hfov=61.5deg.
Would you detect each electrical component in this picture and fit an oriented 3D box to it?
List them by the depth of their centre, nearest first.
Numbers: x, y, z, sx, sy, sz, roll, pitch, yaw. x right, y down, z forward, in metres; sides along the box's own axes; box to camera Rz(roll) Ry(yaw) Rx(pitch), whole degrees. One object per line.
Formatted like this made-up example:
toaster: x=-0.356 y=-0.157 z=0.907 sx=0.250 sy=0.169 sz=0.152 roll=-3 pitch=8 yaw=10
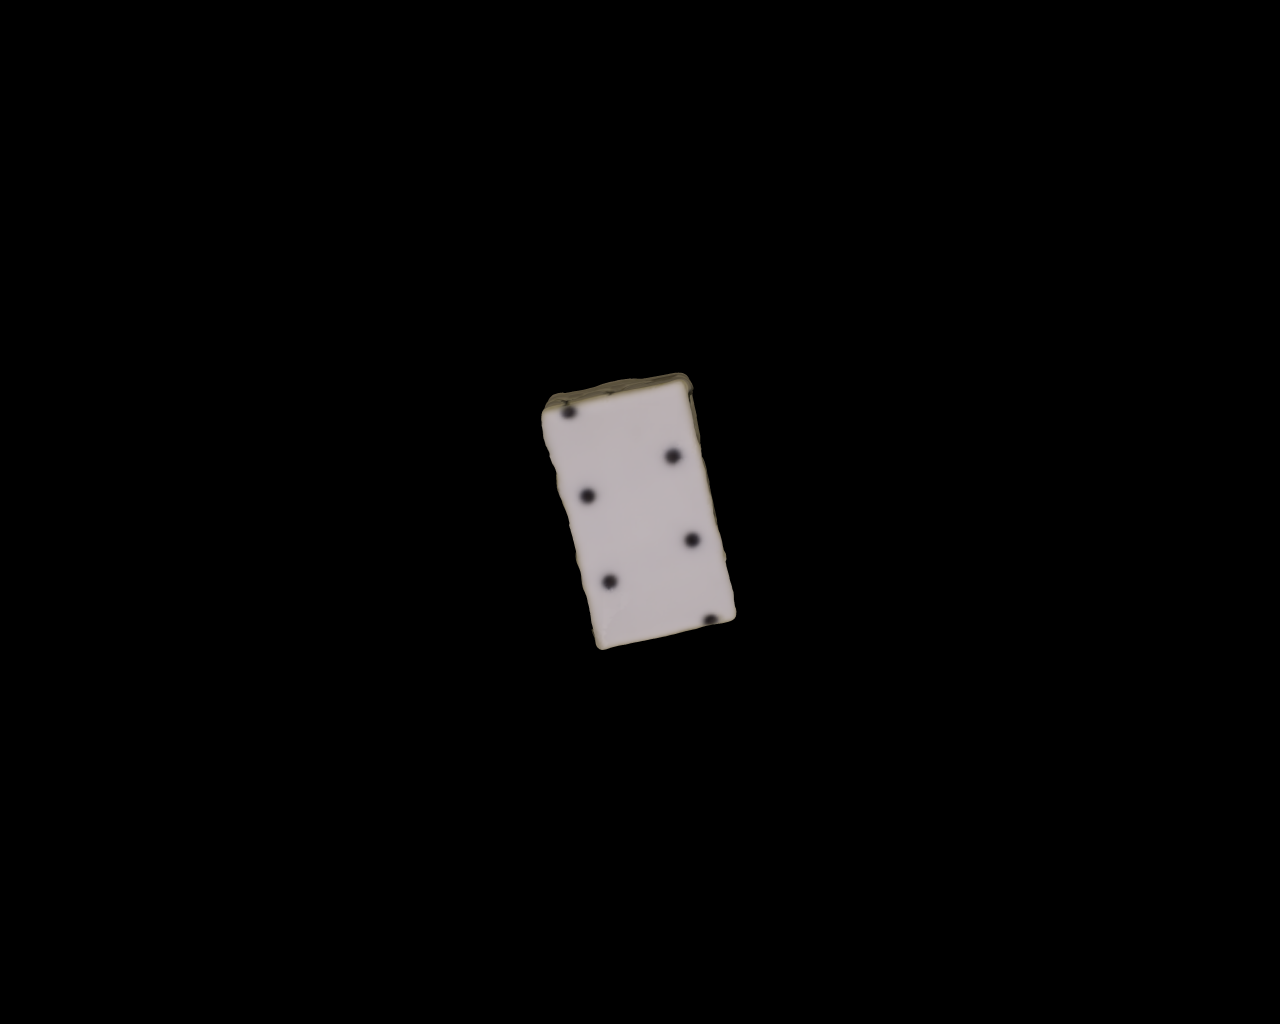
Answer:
electrical component: x=0.001 y=-0.003 z=0.650 sx=0.089 sy=0.150 sz=0.062 roll=-11 pitch=11 yaw=2
